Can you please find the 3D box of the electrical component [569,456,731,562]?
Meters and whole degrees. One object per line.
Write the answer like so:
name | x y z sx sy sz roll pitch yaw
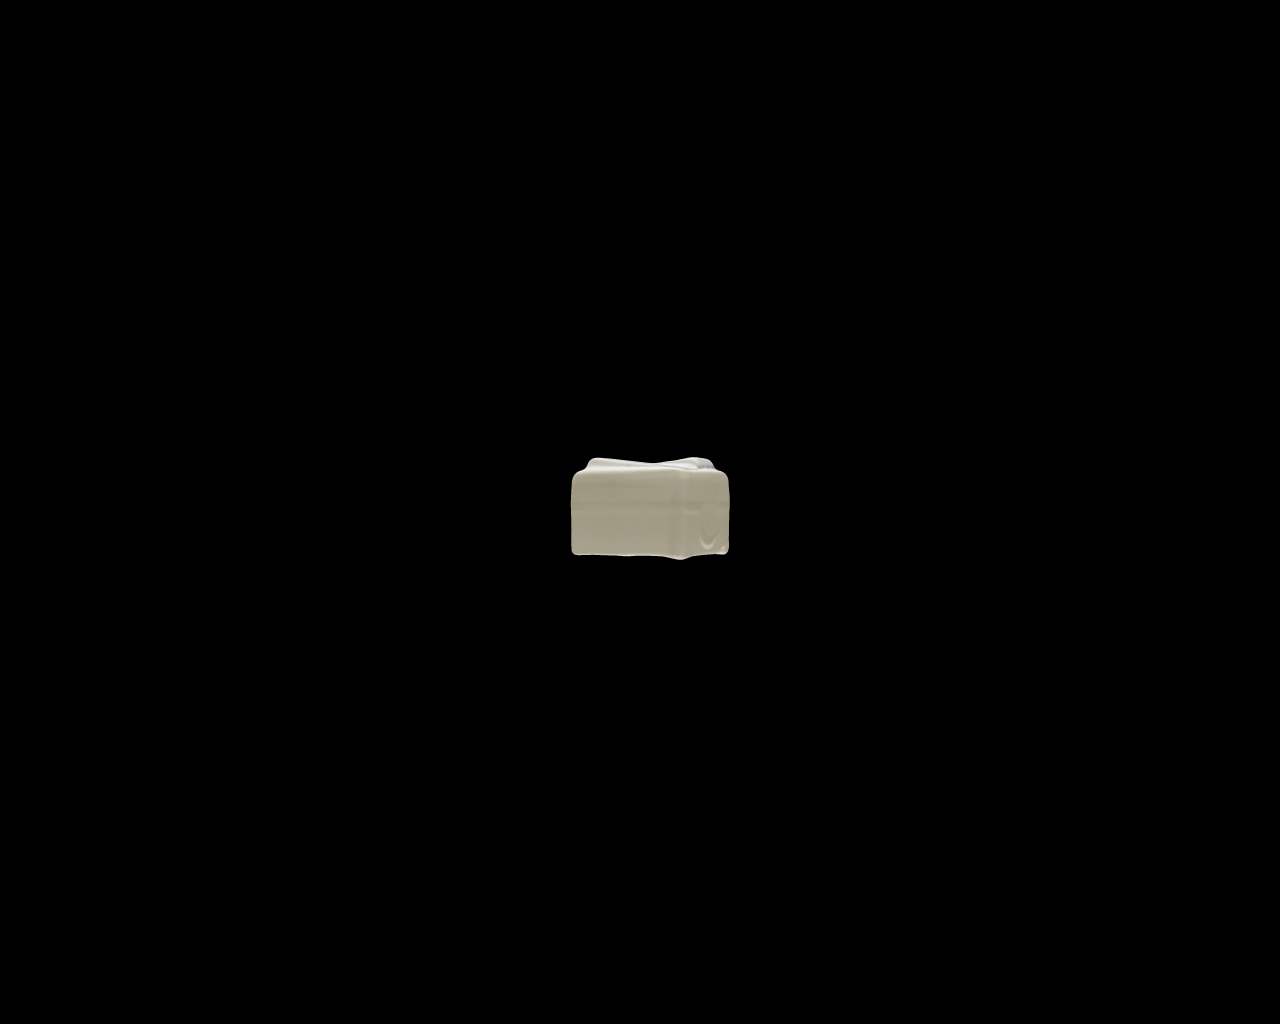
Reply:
electrical component | 0.001 -0.003 0.650 0.096 0.061 0.062 0 0 32
